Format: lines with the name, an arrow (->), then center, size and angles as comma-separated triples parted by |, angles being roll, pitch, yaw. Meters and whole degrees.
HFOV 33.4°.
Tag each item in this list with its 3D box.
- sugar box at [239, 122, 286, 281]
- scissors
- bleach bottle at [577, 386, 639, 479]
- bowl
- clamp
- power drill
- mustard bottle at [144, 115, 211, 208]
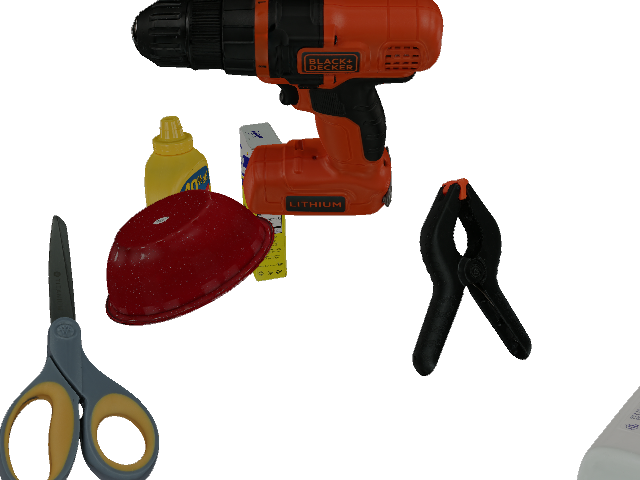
sugar box -> -0.072, -0.048, 1.324 | 0.048, 0.176, 0.093 | -9, 25, -11
scissors -> -0.133, 0.067, 0.630 | 0.096, 0.201, 0.016 | 14, -45, -9
bleach bottle -> 0.245, 0.102, 0.631 | 0.103, 0.068, 0.250 | 19, 30, 32
bowl -> -0.123, 0.003, 0.913 | 0.162, 0.055, 0.162 | -21, 25, 10
clamp -> 0.118, 0.035, 0.927 | 0.120, 0.171, 0.039 | -15, 0, -34
power drill -> -0.019, -0.087, 0.691 | 0.184, 0.057, 0.188 | 1, -30, 2
mustard bottle -> -0.146, -0.036, 1.117 | 0.058, 0.192, 0.096 | 5, 25, 21
